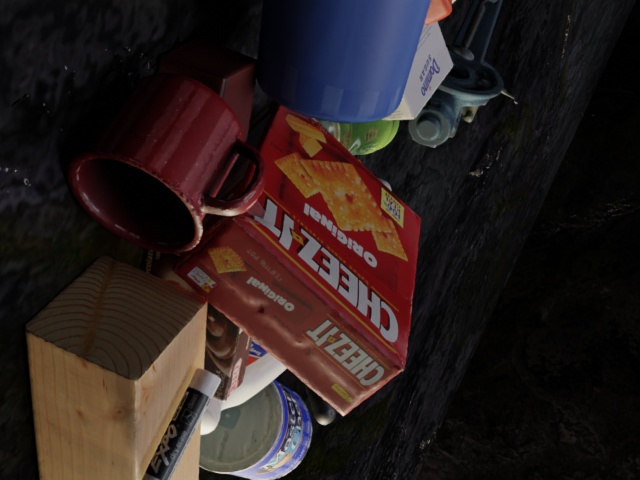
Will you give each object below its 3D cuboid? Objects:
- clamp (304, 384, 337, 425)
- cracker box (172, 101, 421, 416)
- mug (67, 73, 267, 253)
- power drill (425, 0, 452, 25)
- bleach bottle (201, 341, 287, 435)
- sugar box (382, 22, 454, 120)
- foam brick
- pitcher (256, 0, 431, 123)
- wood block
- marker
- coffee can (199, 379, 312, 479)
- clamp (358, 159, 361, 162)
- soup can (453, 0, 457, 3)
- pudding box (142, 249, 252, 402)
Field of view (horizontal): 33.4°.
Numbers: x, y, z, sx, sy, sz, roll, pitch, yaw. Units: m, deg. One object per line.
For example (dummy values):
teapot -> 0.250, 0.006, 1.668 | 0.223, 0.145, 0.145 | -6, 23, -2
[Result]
clamp -> -0.017, 0.105, 1.104 | 0.039, 0.120, 0.171 | -21, 129, -43
cracker box -> -0.005, 0.001, 0.800 | 0.072, 0.164, 0.213 | -41, -163, 26
mug -> -0.089, -0.049, 0.676 | 0.093, 0.117, 0.081 | 79, 31, -51
power drill -> 0.087, -0.269, 0.888 | 0.184, 0.057, 0.187 | 47, 43, -41
bleach bottle -> -0.069, 0.096, 0.937 | 0.068, 0.102, 0.250 | -55, 176, 40
sugar box -> 0.056, -0.202, 0.935 | 0.093, 0.048, 0.176 | -53, 133, -38
foam brick -> -0.082, -0.094, 0.747 | 0.051, 0.053, 0.078 | -45, 153, -53
pitcher -> 0.022, -0.213, 0.723 | 0.149, 0.145, 0.243 | -59, 164, -59
wood block -> -0.144, 0.128, 0.765 | 0.090, 0.090, 0.206 | -50, 155, -46
marker -> -0.102, 0.144, 0.720 | 0.121, 0.020, 0.020 | -64, 163, -17
coffee can -> -0.071, 0.177, 1.032 | 0.103, 0.103, 0.140 | -65, 163, -10
clamp -> 0.024, 0.002, 0.995 | 0.164, 0.036, 0.210 | 60, 24, -27
soup can -> 0.116, -0.294, 1.089 | 0.068, 0.068, 0.102 | -60, 162, -26
pudding box -> -0.096, 0.058, 0.826 | 0.039, 0.090, 0.113 | -40, 147, -61
